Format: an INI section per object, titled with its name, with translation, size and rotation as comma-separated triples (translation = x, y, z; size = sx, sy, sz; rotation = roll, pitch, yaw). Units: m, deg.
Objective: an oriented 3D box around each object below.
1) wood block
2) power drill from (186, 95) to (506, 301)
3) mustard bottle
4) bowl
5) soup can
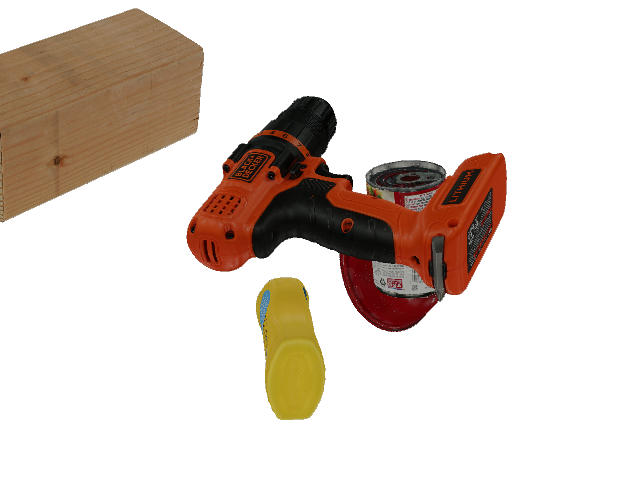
[wood block]
translation = -0.202, -0.109, 0.878
size = 0.090, 0.091, 0.205
rotation = 34, 44, 26
[power drill]
translation = 0.026, -0.034, 0.722
size = 0.188, 0.057, 0.184
rotation = 9, 42, 23
[mustard bottle]
translation = -0.035, 0.093, 1.100
size = 0.058, 0.096, 0.191
rotation = -3, 27, -7
[bowl]
translation = 0.099, 0.023, 1.226
size = 0.161, 0.162, 0.055
rotation = 0, -7, -42
[soup can]
translation = 0.076, -0.010, 0.915
size = 0.068, 0.102, 0.068
rotation = -5, 23, 2
